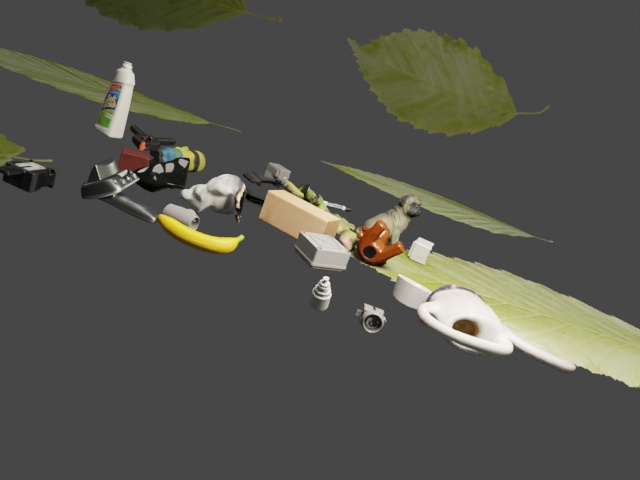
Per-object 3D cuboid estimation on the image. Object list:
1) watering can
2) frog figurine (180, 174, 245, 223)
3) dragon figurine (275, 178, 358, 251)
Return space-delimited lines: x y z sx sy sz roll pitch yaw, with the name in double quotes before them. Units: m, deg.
"watering can" 0.372 0.201 1.156 0.347 0.103 0.227 18 17 -6
"frog figurine" -0.282 -0.120 1.362 0.159 0.124 0.135 12 -16 -2
"dragon figurine" 0.005 -0.083 1.649 0.240 0.121 0.417 31 12 -31
